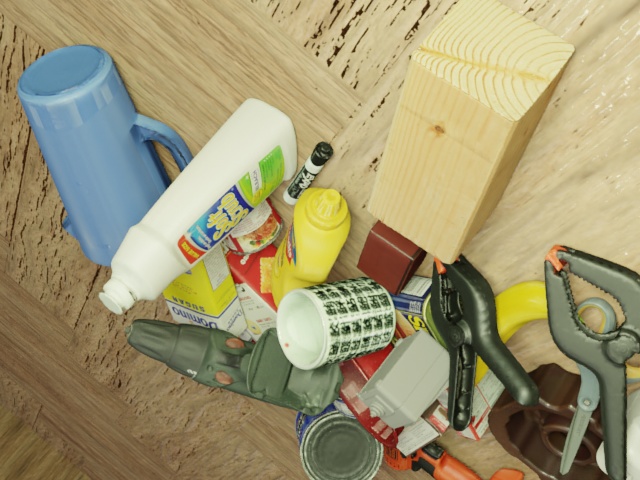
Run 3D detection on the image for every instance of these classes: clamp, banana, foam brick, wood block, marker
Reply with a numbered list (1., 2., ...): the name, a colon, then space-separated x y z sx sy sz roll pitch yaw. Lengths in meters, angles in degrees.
1. clamp: 0.269 0.086 0.901 0.165 0.036 0.210 -32 88 21
2. banana: 0.178 0.086 1.022 0.037 0.069 0.198 11 151 -21
3. foam brick: 0.076 0.007 1.047 0.051 0.053 0.078 34 150 10
4. wood block: 0.110 -0.081 0.838 0.091 0.090 0.206 34 152 12
5. marker: -0.012 -0.067 1.080 0.020 0.020 0.121 40 152 0
6. clamp: 0.139 0.098 1.019 0.120 0.039 0.171 -42 57 44

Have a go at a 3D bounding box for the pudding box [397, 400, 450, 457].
1. pudding box: 0.129 0.192 1.214 0.039 0.090 0.114 38 152 4

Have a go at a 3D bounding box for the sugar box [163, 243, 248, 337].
1. sugar box: -0.146 0.045 1.233 0.093 0.048 0.176 24 145 28

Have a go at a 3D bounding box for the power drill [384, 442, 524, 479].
1. power drill: 0.159 0.272 1.332 0.188 0.057 0.184 31 155 22

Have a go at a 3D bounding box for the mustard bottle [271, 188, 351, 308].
1. mustard bottle: -0.008 0.001 1.096 0.058 0.096 0.192 11 152 -8

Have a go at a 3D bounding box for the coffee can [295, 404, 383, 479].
1. coffee can: 0.022 0.251 1.360 0.103 0.103 0.140 42 180 -5

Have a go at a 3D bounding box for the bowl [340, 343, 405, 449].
1. bowl: 0.056 0.148 1.176 0.162 0.055 0.162 51 163 21

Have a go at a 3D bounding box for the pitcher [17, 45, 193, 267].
1. pitcher: -0.240 -0.098 1.216 0.145 0.149 0.243 36 153 41

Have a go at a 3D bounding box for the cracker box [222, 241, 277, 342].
1. cracker box: -0.078 0.073 1.310 0.213 0.072 0.164 46 150 -9

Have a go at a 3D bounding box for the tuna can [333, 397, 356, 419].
1. tuna can: 0.051 0.172 1.283 0.086 0.086 0.033 15 142 38

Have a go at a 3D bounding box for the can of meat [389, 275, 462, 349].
1. can of meat: 0.109 0.082 1.113 0.084 0.057 0.102 9 140 47

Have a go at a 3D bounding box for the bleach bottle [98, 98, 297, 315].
1. bleach bottle: -0.119 -0.023 1.026 0.068 0.250 0.102 30 151 18

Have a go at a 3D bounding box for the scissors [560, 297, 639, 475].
1. scissors: 0.268 0.145 0.987 0.096 0.016 0.202 8 119 28

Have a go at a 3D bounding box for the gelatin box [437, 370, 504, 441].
1. gelatin box: 0.162 0.160 1.145 0.030 0.073 0.089 8 140 47

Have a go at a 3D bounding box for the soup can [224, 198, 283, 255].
1. soup can: -0.093 -0.043 1.162 0.069 0.068 0.102 8 139 45
